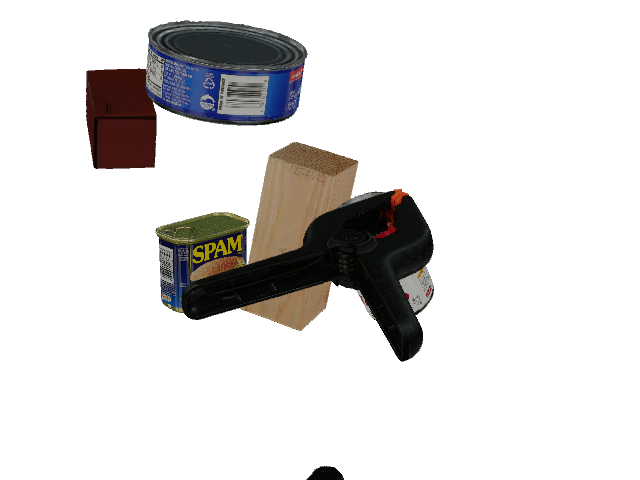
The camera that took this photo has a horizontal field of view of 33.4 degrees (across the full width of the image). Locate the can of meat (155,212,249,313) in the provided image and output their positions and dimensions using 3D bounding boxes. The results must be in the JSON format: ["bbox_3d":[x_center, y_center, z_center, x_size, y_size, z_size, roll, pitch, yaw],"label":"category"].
[{"bbox_3d":[-0.125,0.023,1.146,0.101,0.084,0.058,-17,26,-42],"label":"can of meat"}]

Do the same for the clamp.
[{"bbox_3d":[0.011,0.014,0.744,0.165,0.036,0.209,7,27,17],"label":"clamp"}]

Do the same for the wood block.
[{"bbox_3d":[-0.028,-0.007,1.336,0.090,0.206,0.090,19,23,15],"label":"wood block"}]

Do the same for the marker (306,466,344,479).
[{"bbox_3d":[-0.022,0.130,0.455,0.020,0.020,0.120,0,17,30],"label":"marker"}]

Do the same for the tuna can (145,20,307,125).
[{"bbox_3d":[-0.052,-0.092,0.579,0.086,0.034,0.086,7,25,-3],"label":"tuna can"}]

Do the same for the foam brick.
[{"bbox_3d":[-0.169,-0.103,0.899,0.053,0.051,0.078,-3,39,-15],"label":"foam brick"}]

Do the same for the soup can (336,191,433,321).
[{"bbox_3d":[0.054,0.016,0.959,0.068,0.102,0.068,-19,34,13],"label":"soup can"}]
